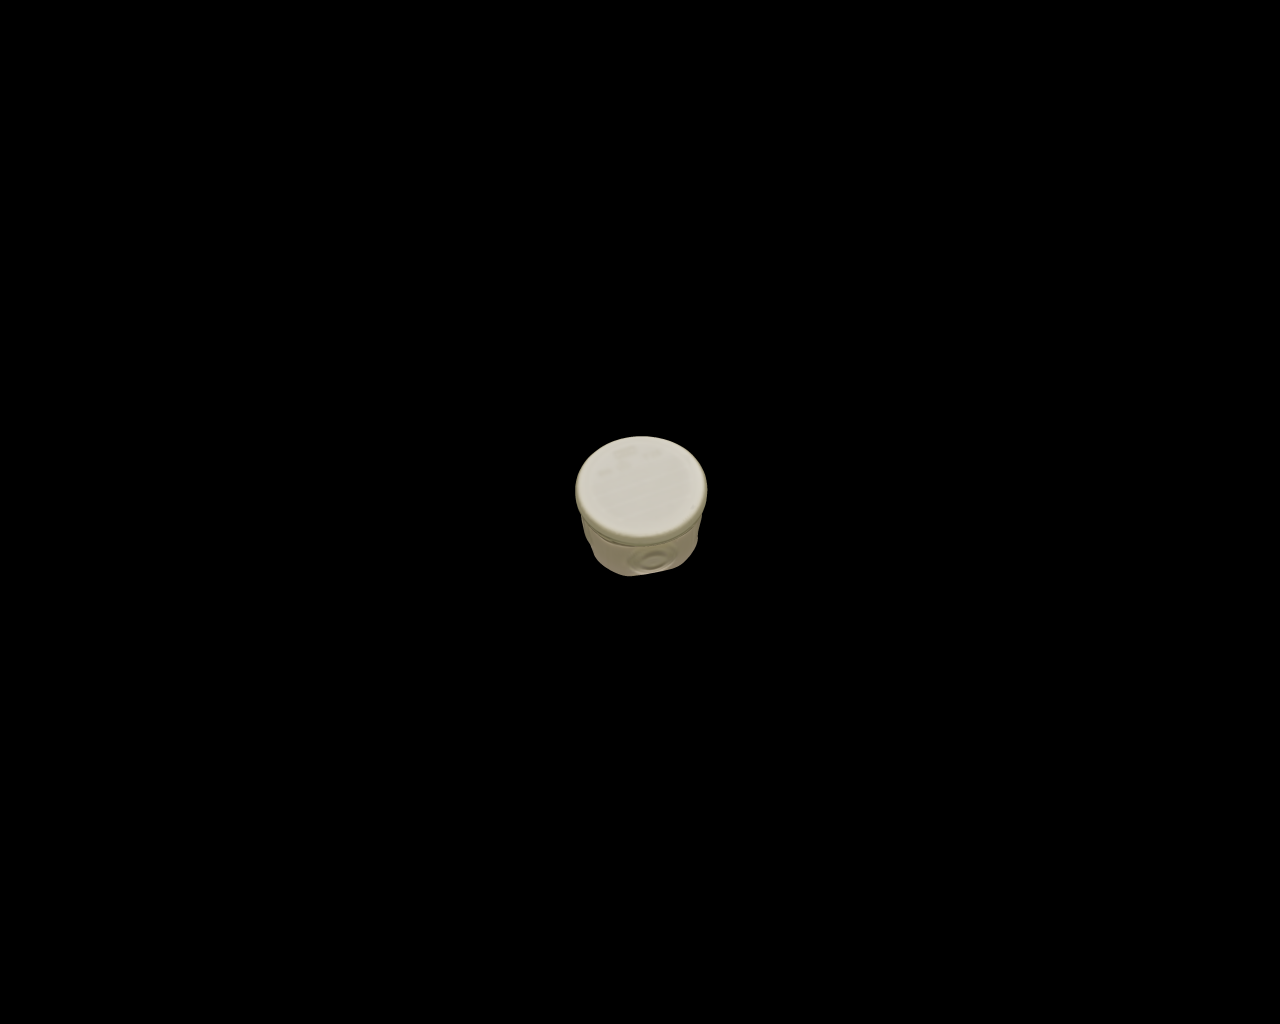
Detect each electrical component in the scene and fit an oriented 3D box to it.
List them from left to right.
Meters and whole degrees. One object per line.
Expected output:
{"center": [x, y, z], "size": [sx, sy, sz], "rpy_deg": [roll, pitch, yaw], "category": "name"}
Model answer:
{"center": [0.001, -0.003, 0.650], "size": [0.080, 0.080, 0.050], "rpy_deg": [0, -36, 0], "category": "electrical component"}
